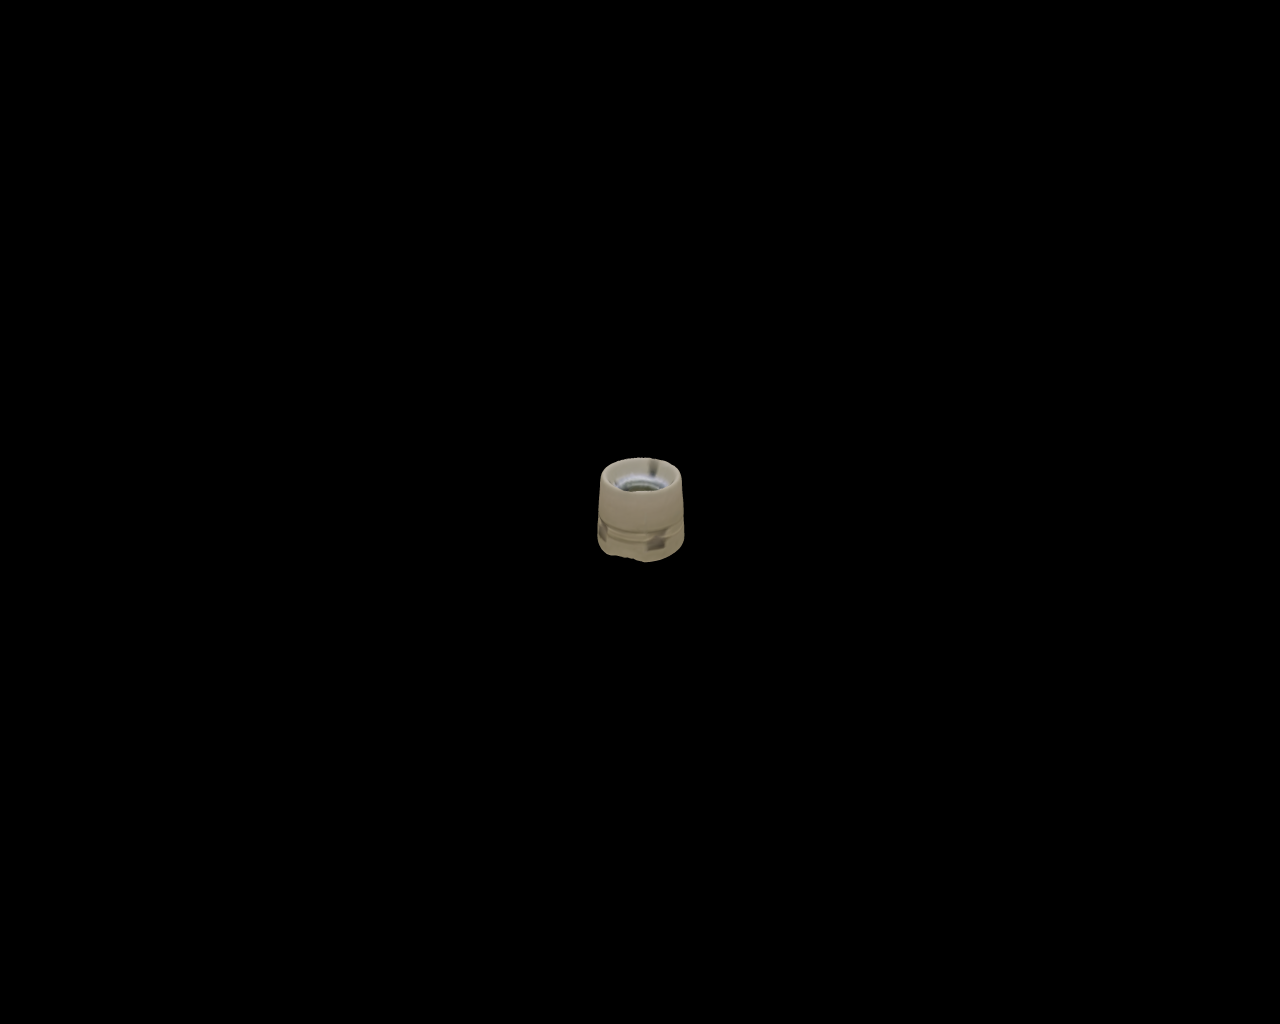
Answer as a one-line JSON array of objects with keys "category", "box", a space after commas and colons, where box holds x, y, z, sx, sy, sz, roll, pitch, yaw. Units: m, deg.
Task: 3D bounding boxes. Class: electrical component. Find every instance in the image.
[{"category": "electrical component", "box": [0.001, -0.003, 0.650, 0.055, 0.047, 0.055, 0, 29, 0]}]
